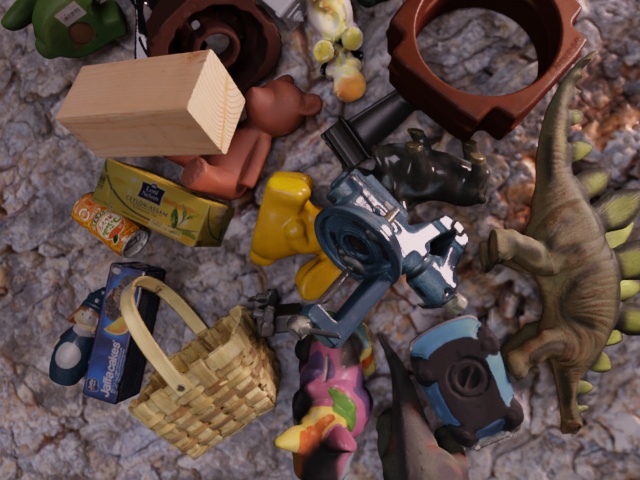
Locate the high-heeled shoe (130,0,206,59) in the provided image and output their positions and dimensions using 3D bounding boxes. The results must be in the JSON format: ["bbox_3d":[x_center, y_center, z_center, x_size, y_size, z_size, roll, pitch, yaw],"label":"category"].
[{"bbox_3d":[-0.279,-0.314,0.773,0.248,0.086,0.145,46,75,-9],"label":"high-heeled shoe"}]

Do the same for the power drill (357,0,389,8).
[{"bbox_3d":[0.030,-0.390,0.667,0.232,0.207,0.086,37,90,7],"label":"power drill"}]

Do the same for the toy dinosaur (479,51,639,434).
[{"bbox_3d":[0.302,0.017,0.660,0.199,0.105,0.470,-9,96,4],"label":"toy dinosaur"}]

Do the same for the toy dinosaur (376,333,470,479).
[{"bbox_3d":[0.143,0.316,0.639,0.131,0.192,0.405,-31,84,8],"label":"toy dinosaur"}]

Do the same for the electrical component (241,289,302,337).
[{"bbox_3d":[-0.062,0.100,0.730,0.078,0.102,0.045,-6,101,4],"label":"electrical component"}]

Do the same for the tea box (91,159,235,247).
[{"bbox_3d":[-0.221,-0.051,0.767,0.170,0.098,0.068,22,94,10],"label":"tea box"}]

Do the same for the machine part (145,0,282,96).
[{"bbox_3d":[-0.143,-0.263,0.720,0.179,0.179,0.056,-35,57,9],"label":"machine part"}]

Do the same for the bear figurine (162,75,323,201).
[{"bbox_3d":[-0.102,-0.150,0.731,0.196,0.132,0.120,-49,54,13],"label":"bear figurine"}]

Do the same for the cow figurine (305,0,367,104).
[{"bbox_3d":[0.020,-0.273,0.727,0.068,0.098,0.167,-13,114,4],"label":"cow figurine"}]

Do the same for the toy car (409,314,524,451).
[{"bbox_3d":[0.182,0.171,0.677,0.109,0.103,0.161,-28,89,6],"label":"toy car"}]

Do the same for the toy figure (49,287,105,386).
[{"bbox_3d":[-0.358,0.144,0.815,0.064,0.058,0.154,24,93,-28],"label":"toy figure"}]

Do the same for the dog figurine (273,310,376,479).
[{"bbox_3d":[0.009,0.191,0.656,0.109,0.219,0.191,1,90,8],"label":"dog figurine"}]

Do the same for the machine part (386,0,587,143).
[{"bbox_3d":[0.200,-0.240,0.671,0.201,0.087,0.201,42,83,10],"label":"machine part"}]

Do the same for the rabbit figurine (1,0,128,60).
[{"bbox_3d":[-0.393,-0.356,0.817,0.159,0.121,0.170,-37,64,16],"label":"rabbit figurine"}]

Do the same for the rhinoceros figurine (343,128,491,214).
[{"bbox_3d":[0.125,-0.084,0.703,0.190,0.073,0.112,3,123,1],"label":"rhinoceros figurine"}]

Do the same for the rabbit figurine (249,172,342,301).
[{"bbox_3d":[-0.001,-0.002,0.717,0.173,0.122,0.162,11,94,-7],"label":"rabbit figurine"}]

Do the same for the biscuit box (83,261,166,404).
[{"bbox_3d":[-0.290,0.135,0.796,0.059,0.063,0.202,13,92,13],"label":"biscuit box"}]

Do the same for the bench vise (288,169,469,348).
[{"bbox_3d":[0.061,0.042,0.624,0.240,0.129,0.223,-46,106,-30],"label":"bench vise"}]

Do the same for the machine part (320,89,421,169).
[{"bbox_3d":[0.073,-0.158,0.739,0.139,0.039,0.084,-33,78,11],"label":"machine part"}]
